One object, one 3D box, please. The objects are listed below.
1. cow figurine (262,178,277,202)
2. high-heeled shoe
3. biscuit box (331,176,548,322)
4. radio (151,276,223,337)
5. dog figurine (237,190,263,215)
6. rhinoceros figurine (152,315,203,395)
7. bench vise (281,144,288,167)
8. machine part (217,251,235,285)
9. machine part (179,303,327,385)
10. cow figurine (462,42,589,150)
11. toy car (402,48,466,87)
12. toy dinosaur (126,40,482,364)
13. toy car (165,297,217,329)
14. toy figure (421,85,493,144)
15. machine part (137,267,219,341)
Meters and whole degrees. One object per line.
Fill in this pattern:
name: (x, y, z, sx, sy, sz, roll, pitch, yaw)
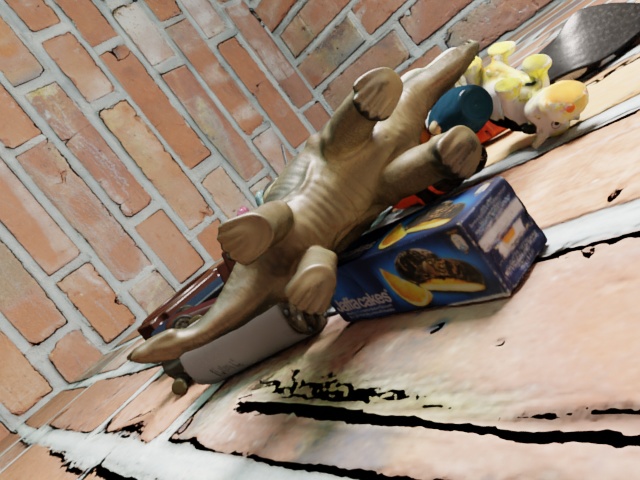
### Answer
cow figurine: (-0.005, -0.095, 0.884, 0.195, 0.085, 0.127, -29, 26, -15)
high-heeled shoe: (0.344, -0.240, 0.770, 0.249, 0.086, 0.145, -18, -18, 15)
biscuit box: (0.071, 0.018, 0.428, 0.063, 0.059, 0.203, -43, 9, -32)
radio: (-0.184, 0.120, 0.942, 0.229, 0.073, 0.131, -41, 9, -12)
dog figurine: (-0.041, -0.017, 1.016, 0.219, 0.191, 0.108, 7, 28, 27)
rhinoceros figurine: (-0.140, 0.128, 0.729, 0.190, 0.073, 0.112, -38, -3, 9)
bench vise: (0.036, -0.134, 1.081, 0.240, 0.129, 0.223, 1, -31, -43)
machine part: (-0.030, 0.022, 0.641, 0.179, 0.056, 0.179, -22, -17, -7)
machine part: (-0.077, 0.096, 0.581, 0.243, 0.079, 0.079, -32, 10, 33)
cow figurine: (0.226, -0.148, 0.590, 0.068, 0.098, 0.167, -30, 38, 1)
toy car: (0.173, -0.223, 0.774, 0.202, 0.073, 0.056, -37, -8, -34)
toy dinosaur: (0.030, -0.063, 0.460, 0.471, 0.105, 0.198, -42, 9, -19)
toy car: (-0.138, 0.103, 0.830, 0.202, 0.053, 0.089, -21, 4, -11)
toy figure: (0.143, -0.139, 0.635, 0.064, 0.057, 0.154, -7, 0, -15)
machine part: (-0.283, 0.150, 1.155, 0.201, 0.087, 0.201, -42, 10, -31)
